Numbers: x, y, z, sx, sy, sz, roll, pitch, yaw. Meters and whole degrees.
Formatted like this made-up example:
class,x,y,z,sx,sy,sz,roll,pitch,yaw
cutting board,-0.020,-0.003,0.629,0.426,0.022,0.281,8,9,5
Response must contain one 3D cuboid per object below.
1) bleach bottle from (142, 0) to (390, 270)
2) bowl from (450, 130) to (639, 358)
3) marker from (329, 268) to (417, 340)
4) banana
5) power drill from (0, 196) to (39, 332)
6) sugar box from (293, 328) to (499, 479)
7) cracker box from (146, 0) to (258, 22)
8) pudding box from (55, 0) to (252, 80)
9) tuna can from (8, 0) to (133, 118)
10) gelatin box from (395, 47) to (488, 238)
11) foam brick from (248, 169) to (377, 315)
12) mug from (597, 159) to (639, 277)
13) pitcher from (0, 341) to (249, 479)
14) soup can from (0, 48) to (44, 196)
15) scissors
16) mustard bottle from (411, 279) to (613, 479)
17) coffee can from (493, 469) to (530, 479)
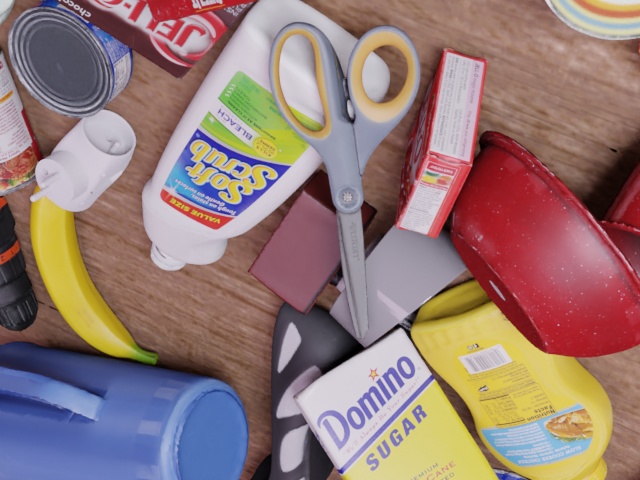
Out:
class,x,y,z,sx,sy,sz,roll,pitch,yaw
bleach bottle,-0.056,-0.051,0.742,0.102,0.068,0.251,36,136,-4
bowl,0.126,0.015,0.628,0.055,0.162,0.162,-38,105,-2
marker,0.043,0.046,0.788,0.121,0.020,0.020,34,133,2
banana,-0.202,0.028,0.899,0.070,0.037,0.198,-15,118,16
power drill,-0.346,0.000,0.941,0.188,0.057,0.184,-2,118,26
sugar box,0.065,0.160,0.751,0.176,0.093,0.048,57,171,6
cracker box,-0.067,-0.229,0.543,0.164,0.072,0.213,12,126,61
pudding box,-0.108,-0.165,0.678,0.113,0.039,0.090,33,135,-21
tuna can,-0.177,-0.132,0.763,0.086,0.033,0.086,15,129,18
gelatin box,0.071,-0.058,0.638,0.030,0.089,0.073,15,144,-3
foam brick,-0.005,0.001,0.744,0.051,0.053,0.078,35,114,0
mug,0.214,-0.013,0.581,0.093,0.081,0.117,41,169,-33
pitcher,-0.190,0.156,0.899,0.243,0.149,0.145,1,105,34
soup can,-0.259,-0.092,0.815,0.069,0.068,0.102,3,124,27
scissors,0.032,-0.040,0.639,0.096,0.016,0.201,-20,110,7
mustard bottle,0.151,0.115,0.754,0.096,0.058,0.191,-23,110,31
coffee can,0.126,0.262,0.823,0.103,0.140,0.103,15,129,18
